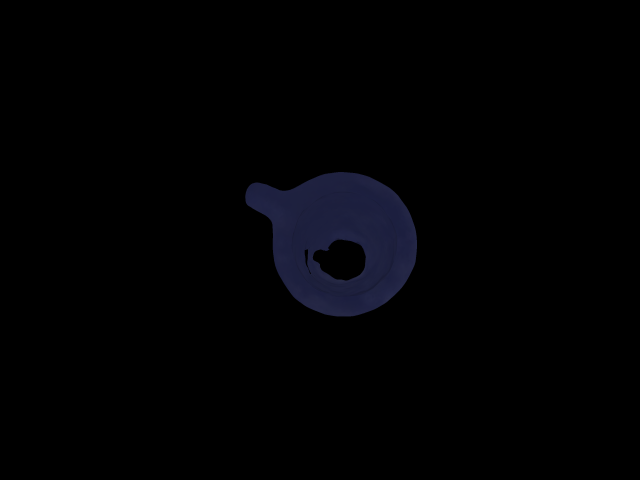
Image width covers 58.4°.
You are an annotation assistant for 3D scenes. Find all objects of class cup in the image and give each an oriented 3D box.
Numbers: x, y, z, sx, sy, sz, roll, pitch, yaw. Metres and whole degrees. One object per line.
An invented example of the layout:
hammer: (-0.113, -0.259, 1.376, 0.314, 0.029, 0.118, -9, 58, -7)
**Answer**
cup: (0.004, 0.001, 0.400, 0.117, 0.095, 0.092, 28, 83, 4)
